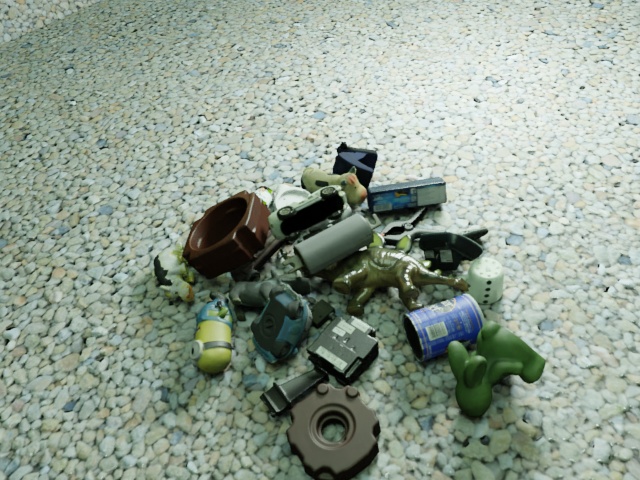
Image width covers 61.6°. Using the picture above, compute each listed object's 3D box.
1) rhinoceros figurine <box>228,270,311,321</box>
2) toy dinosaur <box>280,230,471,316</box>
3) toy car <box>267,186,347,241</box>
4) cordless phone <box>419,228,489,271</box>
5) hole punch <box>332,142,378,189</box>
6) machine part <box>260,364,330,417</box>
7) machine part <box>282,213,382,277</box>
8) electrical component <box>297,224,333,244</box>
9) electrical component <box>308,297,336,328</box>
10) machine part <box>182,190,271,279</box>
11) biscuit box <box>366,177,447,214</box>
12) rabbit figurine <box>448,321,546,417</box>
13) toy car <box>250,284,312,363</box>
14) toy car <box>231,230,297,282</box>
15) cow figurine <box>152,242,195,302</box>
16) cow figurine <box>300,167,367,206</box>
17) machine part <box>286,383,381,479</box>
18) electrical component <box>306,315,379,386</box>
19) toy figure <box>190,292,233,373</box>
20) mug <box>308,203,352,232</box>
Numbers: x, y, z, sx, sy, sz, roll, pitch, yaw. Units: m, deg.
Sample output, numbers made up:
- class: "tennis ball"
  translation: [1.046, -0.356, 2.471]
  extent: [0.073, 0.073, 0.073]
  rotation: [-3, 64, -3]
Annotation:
- class: "rhinoceros figurine"
  translation: [-0.116, 0.123, 1.230]
  extent: [0.190, 0.073, 0.112]
  rotation: [-7, 38, 3]
- class: "toy dinosaur"
  translation: [0.103, 0.071, 1.230]
  extent: [0.472, 0.104, 0.198]
  rotation: [4, 41, 18]
- class: "toy car"
  translation: [-0.027, -0.065, 1.273]
  extent: [0.202, 0.073, 0.056]
  rotation: [-27, 31, -15]
- class: "cordless phone"
  translation: [0.339, 0.004, 1.246]
  extent: [0.184, 0.088, 0.147]
  rotation: [-17, 4, -23]
- class: "hole punch"
  translation: [0.090, -0.182, 1.447]
  extent: [0.116, 0.142, 0.092]
  rotation: [9, 52, 0]
- class: "machine part"
  translation: [-0.048, 0.295, 1.068]
  extent: [0.139, 0.039, 0.084]
  rotation: [-26, 23, -18]
- class: "machine part"
  translation: [0.031, 0.011, 1.195]
  extent: [0.243, 0.079, 0.079]
  rotation: [-27, 50, -14]
- class: "electrical component"
  translation: [-0.004, -0.004, 1.270]
  extent: [0.102, 0.045, 0.078]
  rotation: [-22, 31, -4]
- class: "electrical component"
  translation: [-0.002, 0.166, 1.203]
  extent: [0.094, 0.021, 0.063]
  rotation: [33, 59, 30]
- class: "machine part"
  translation: [-0.223, -0.014, 1.303]
  extent: [0.201, 0.087, 0.201]
  rotation: [-24, 34, 21]
- class: "biscuit box"
  translation: [0.223, -0.117, 1.399]
  extent: [0.203, 0.059, 0.063]
  rotation: [-8, 19, 0]
- class: "rabbit figurine"
  translation: [0.314, 0.249, 1.003]
  extent: [0.170, 0.159, 0.121]
  rotation: [-54, 32, -10]
- class: "toy car"
  translation: [-0.070, 0.176, 1.143]
  extent: [0.103, 0.161, 0.109]
  rotation: [12, 17, -48]
- class: "toy car"
  translation: [-0.140, 0.022, 1.309]
  extent: [0.202, 0.053, 0.089]
  rotation: [-47, 51, -11]
- class: "cow figurine"
  translation: [-0.356, 0.089, 1.289]
  extent: [0.098, 0.068, 0.167]
  rotation: [-20, 45, -4]
- class: "cow figurine"
  translation: [0.036, -0.142, 1.414]
  extent: [0.195, 0.127, 0.085]
  rotation: [21, 56, 27]
- class: "machine part"
  translation: [0.025, 0.356, 1.001]
  extent: [0.179, 0.056, 0.179]
  rotation: [-4, 49, 4]
- class: "electrical component"
  translation: [0.056, 0.223, 1.119]
  extent: [0.115, 0.058, 0.134]
  rotation: [31, 58, 28]
- class: "toy figure"
  translation: [-0.228, 0.200, 1.163]
  extent: [0.089, 0.082, 0.180]
  rotation: [-2, 45, 8]
- class: "mug"
  translation: [0.028, -0.048, 1.353]
  extent: [0.110, 0.080, 0.107]
  rotation: [2, 46, 54]
